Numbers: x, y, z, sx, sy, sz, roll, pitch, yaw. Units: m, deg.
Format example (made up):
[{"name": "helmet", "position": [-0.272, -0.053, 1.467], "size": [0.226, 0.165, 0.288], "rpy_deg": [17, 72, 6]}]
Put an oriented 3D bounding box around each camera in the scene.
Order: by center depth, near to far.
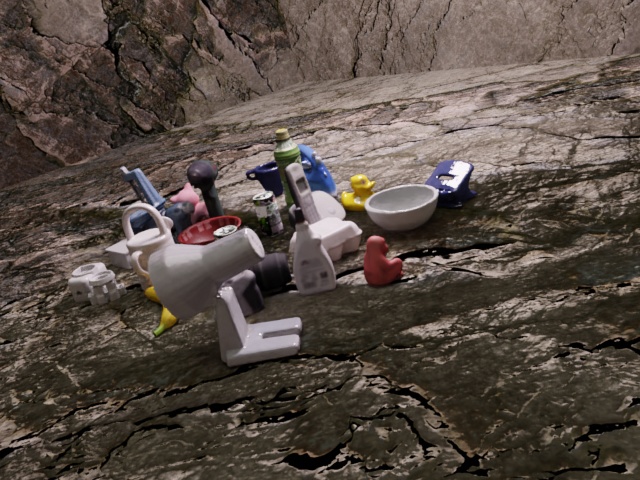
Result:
[{"name": "camera", "position": [-0.128, 0.067, 1.121], "size": [0.137, 0.101, 0.143], "rpy_deg": [-14, 23, -2]}]

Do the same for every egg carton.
[{"name": "egg carton", "position": [0.011, 0.004, 1.234], "size": [0.151, 0.069, 0.107], "rpy_deg": [-27, 26, -30]}]

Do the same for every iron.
[{"name": "iron", "position": [-0.027, -0.211, 1.663], "size": [0.119, 0.142, 0.257], "rpy_deg": [-22, 24, -20]}]

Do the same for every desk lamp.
[{"name": "desk lamp", "position": [-0.151, 0.090, 0.932], "size": [0.203, 0.214, 0.118], "rpy_deg": [-11, 23, 5]}]

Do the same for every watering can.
[{"name": "watering can", "position": [-0.376, 0.006, 1.275], "size": [0.101, 0.194, 0.172], "rpy_deg": [-16, 23, -6]}]

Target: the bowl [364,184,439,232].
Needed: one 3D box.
[{"name": "bowl", "position": [0.187, -0.063, 1.289], "size": [0.167, 0.075, 0.167], "rpy_deg": [-11, 23, 5]}]

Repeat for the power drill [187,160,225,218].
[{"name": "power drill", "position": [-0.287, -0.112, 1.486], "size": [0.075, 0.209, 0.229], "rpy_deg": [-14, 23, -1]}]

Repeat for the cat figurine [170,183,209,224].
[{"name": "cat figurine", "position": [-0.351, -0.103, 1.618], "size": [0.127, 0.118, 0.067], "rpy_deg": [-4, 24, 20]}]

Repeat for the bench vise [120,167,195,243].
[{"name": "bench vise", "position": [-0.435, -0.101, 1.524], "size": [0.207, 0.220, 0.121], "rpy_deg": [-12, 23, 2]}]

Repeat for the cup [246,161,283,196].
[{"name": "cup", "position": [-0.157, -0.175, 1.711], "size": [0.117, 0.095, 0.091], "rpy_deg": [-11, 23, 5]}]

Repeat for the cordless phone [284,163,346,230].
[{"name": "cordless phone", "position": [-0.018, -0.103, 1.351], "size": [0.093, 0.185, 0.148], "rpy_deg": [2, 27, 32]}]

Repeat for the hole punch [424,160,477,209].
[{"name": "hole punch", "position": [0.310, -0.134, 1.369], "size": [0.101, 0.091, 0.108], "rpy_deg": [-30, 28, -34]}]

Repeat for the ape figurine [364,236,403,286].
[{"name": "ape figurine", "position": [0.112, 0.035, 1.079], "size": [0.076, 0.092, 0.077], "rpy_deg": [-24, 25, -24]}]

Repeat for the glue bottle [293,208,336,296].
[{"name": "glue bottle", "position": [-0.022, 0.019, 1.081], "size": [0.078, 0.173, 0.037], "rpy_deg": [-11, 23, 4]}]

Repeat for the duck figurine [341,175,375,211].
[{"name": "duck figurine", "position": [0.100, -0.125, 1.467], "size": [0.104, 0.086, 0.078], "rpy_deg": [-2, 25, 25]}]
